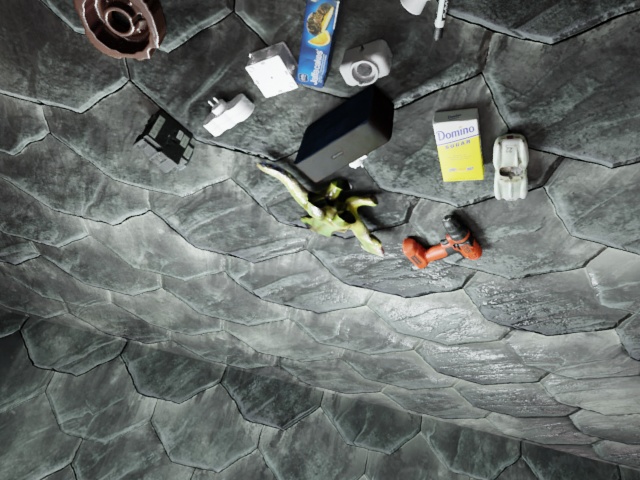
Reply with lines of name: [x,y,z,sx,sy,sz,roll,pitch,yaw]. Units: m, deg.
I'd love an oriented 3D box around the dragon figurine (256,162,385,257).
dragon figurine: [0.004,-0.070,1.387,0.410,0.124,0.238,27,151,-2]
